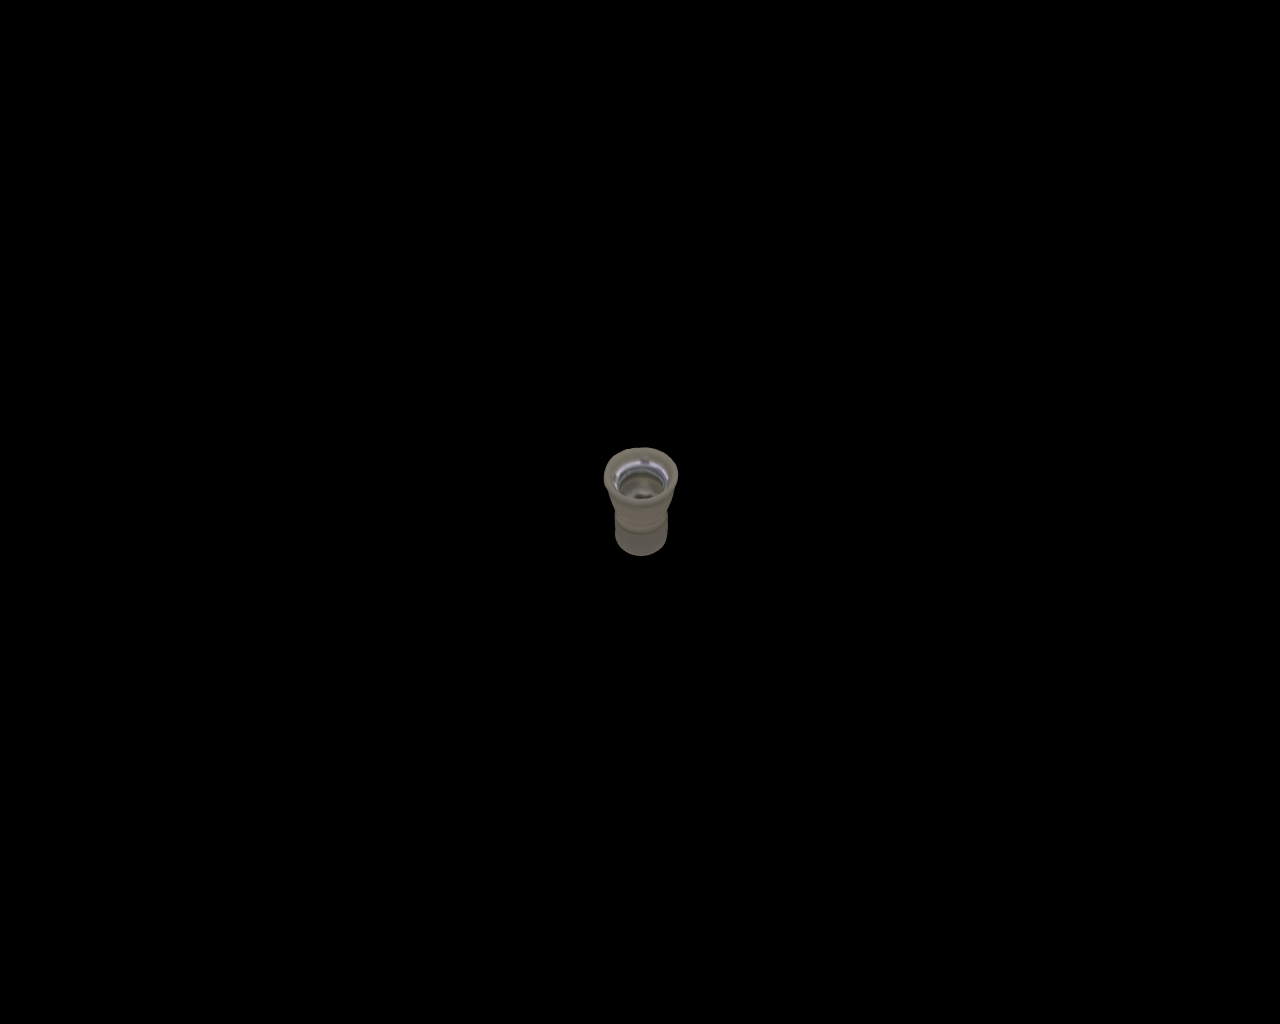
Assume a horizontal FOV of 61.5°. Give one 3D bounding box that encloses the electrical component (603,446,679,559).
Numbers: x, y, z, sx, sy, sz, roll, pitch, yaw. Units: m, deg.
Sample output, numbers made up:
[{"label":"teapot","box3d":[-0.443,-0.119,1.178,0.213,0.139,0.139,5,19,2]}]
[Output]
[{"label":"electrical component","box3d":[0.001,-0.003,0.650,0.044,0.044,0.065,0,-39,0]}]
